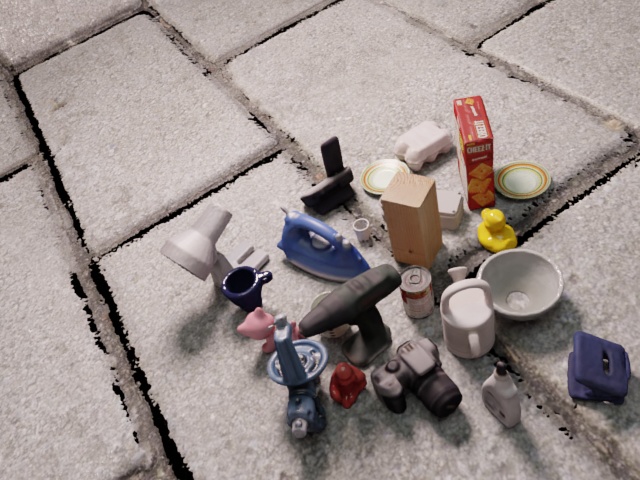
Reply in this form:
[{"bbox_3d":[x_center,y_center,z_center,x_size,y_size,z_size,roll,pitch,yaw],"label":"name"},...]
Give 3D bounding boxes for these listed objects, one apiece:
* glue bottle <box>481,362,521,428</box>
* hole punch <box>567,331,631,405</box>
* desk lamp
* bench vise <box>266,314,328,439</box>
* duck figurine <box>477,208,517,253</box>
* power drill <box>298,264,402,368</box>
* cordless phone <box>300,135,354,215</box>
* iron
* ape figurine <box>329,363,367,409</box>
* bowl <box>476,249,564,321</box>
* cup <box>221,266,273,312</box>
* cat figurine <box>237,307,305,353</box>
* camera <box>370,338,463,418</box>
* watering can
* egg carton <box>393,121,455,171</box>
[{"bbox_3d":[0.313,0.256,0.986,0.037,0.173,0.078,-32,48,-11],"label":"glue bottle"},{"bbox_3d":[0.495,0.224,1.015,0.101,0.091,0.109,3,51,19],"label":"hole punch"},{"bbox_3d":[-0.246,0.026,1.330,0.117,0.214,0.203,25,61,33],"label":"desk lamp"},{"bbox_3d":[-0.034,0.248,1.067,0.121,0.220,0.207,-24,47,-4],"label":"bench vise"},{"bbox_3d":[0.392,-0.027,1.270,0.077,0.086,0.104,-26,48,-6],"label":"duck figurine"},{"bbox_3d":[0.071,0.157,1.123,0.230,0.209,0.075,-39,50,-18],"label":"power drill"},{"bbox_3d":[0.007,-0.170,1.444,0.148,0.185,0.093,-37,50,-16],"label":"cordless phone"},{"bbox_3d":[0.012,0.005,1.320,0.257,0.142,0.119,23,60,32],"label":"iron"},{"bbox_3d":[0.050,0.270,1.109,0.078,0.092,0.076,-16,47,3],"label":"ape figurine"},{"bbox_3d":[0.403,0.102,1.161,0.167,0.075,0.167,-8,48,10],"label":"bowl"},{"bbox_3d":[-0.155,0.115,1.305,0.118,0.095,0.091,-20,47,-1],"label":"cup"},{"bbox_3d":[-0.103,0.187,1.212,0.127,0.118,0.067,-2,50,16],"label":"cat figurine"},{"bbox_3d":[0.185,0.267,1.066,0.143,0.101,0.136,-33,49,-12],"label":"camera"},{"bbox_3d":[0.277,0.131,1.093,0.101,0.194,0.172,-27,48,-7],"label":"watering can"},{"bbox_3d":[0.273,-0.252,1.514,0.150,0.069,0.107,-34,49,-13],"label":"egg carton"}]
